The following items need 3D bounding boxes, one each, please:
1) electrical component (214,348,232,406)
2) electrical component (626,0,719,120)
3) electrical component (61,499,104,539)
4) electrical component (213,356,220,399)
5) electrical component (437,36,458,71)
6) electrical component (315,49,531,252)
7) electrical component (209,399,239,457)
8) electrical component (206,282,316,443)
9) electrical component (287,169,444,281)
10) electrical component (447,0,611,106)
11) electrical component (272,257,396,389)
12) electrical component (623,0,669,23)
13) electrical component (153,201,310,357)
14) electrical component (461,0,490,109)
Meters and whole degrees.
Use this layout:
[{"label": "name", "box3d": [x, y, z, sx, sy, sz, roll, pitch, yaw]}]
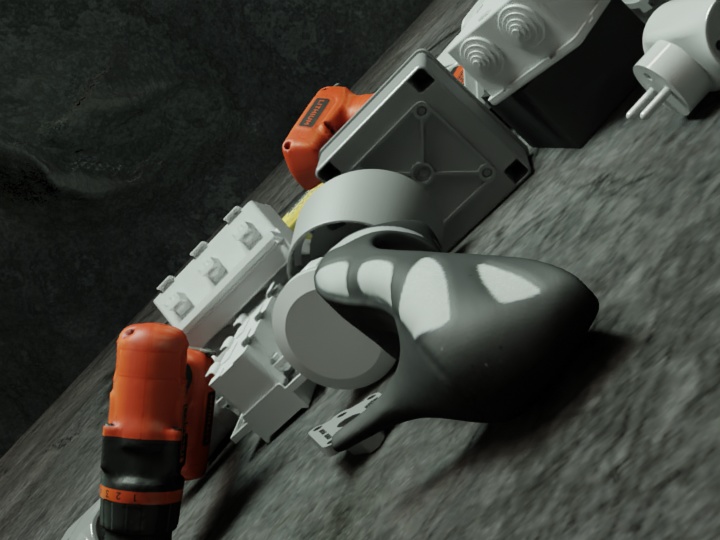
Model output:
[{"label": "electrical component", "box3d": [-0.102, 0.089, 0.912, 0.044, 0.044, 0.065, -46, 15, 7]}, {"label": "electrical component", "box3d": [0.165, -0.105, 0.542, 0.079, 0.043, 0.077, -47, 11, 1]}, {"label": "electrical component", "box3d": [-0.186, 0.208, 0.773, 0.059, 0.054, 0.095, -43, 11, 22]}, {"label": "electrical component", "box3d": [-0.130, 0.100, 0.973, 0.043, 0.043, 0.062, -40, 14, 36]}, {"label": "electrical component", "box3d": [0.113, -0.195, 1.032, 0.061, 0.061, 0.096, -50, 11, -12]}, {"label": "electrical component", "box3d": [0.043, -0.075, 0.743, 0.109, 0.109, 0.056, -44, 14, 19]}, {"label": "electrical component", "box3d": [-0.126, 0.128, 0.869, 0.046, 0.040, 0.040, -55, 12, -13]}, {"label": "electrical component", "box3d": [-0.064, 0.062, 0.792, 0.079, 0.063, 0.121, -43, 11, 22]}, {"label": "electrical component", "box3d": [0.003, -0.011, 0.709, 0.099, 0.099, 0.064, -40, 19, 34]}, {"label": "electrical component", "box3d": [0.109, -0.161, 0.665, 0.099, 0.048, 0.100, -54, 13, -31]}, {"label": "electrical component", "box3d": [-0.009, 0.028, 0.658, 0.080, 0.080, 0.051, -42, 7, 27]}, {"label": "electrical component", "box3d": [0.190, -0.219, 0.730, 0.061, 0.089, 0.150, -51, 11, -18]}, {"label": "electrical component", "box3d": [-0.103, 0.007, 0.865, 0.121, 0.063, 0.079, -45, -17, 12]}, {"label": "electrical component", "box3d": [0.124, -0.180, 0.837, 0.057, 0.078, 0.113, 10, 41, 23]}]
